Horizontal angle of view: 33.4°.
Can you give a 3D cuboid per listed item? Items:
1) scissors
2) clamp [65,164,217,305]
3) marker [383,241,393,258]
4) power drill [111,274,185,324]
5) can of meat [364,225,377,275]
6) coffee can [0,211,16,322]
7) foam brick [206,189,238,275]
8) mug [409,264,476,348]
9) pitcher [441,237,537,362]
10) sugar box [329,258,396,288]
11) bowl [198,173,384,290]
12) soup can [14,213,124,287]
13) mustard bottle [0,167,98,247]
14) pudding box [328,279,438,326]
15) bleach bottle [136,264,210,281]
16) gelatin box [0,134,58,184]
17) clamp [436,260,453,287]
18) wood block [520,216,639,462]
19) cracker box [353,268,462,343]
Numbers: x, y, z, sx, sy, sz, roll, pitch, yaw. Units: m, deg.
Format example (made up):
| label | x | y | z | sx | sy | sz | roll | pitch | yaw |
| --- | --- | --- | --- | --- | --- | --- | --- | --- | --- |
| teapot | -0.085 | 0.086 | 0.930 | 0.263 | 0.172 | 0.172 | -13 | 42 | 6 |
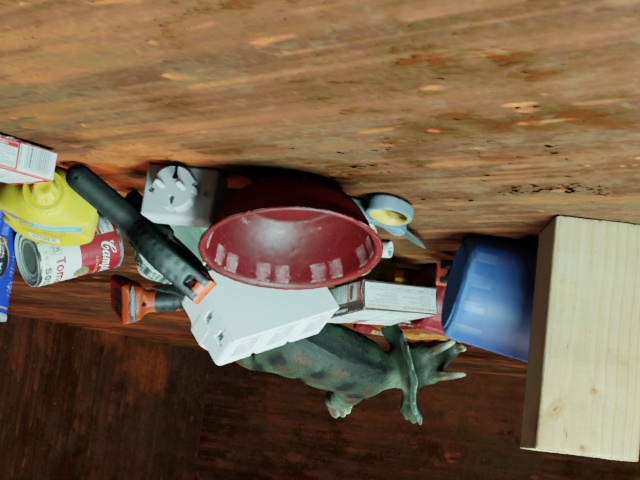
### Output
| label | x | y | z | sx | sy | sz | roll | pitch | yaw |
| --- | --- | --- | --- | --- | --- | --- | --- | --- | --- |
| scissors | 0.055 | -0.017 | 1.043 | 0.096 | 0.016 | 0.201 | 8 | 170 | 8 |
| clamp | -0.165 | -0.008 | 0.996 | 0.172 | 0.039 | 0.120 | 42 | -170 | 31 |
| marker | 0.023 | 0.007 | 1.202 | 0.121 | 0.020 | 0.020 | 3 | 170 | 25 |
| power drill | -0.194 | 0.072 | 1.491 | 0.187 | 0.057 | 0.185 | -4 | -172 | -19 |
| can of meat | -0.007 | 0.001 | 1.083 | 0.101 | 0.057 | 0.084 | 15 | 170 | -37 |
| coffee can | -0.393 | 0.015 | 1.199 | 0.103 | 0.140 | 0.103 | 7 | 171 | 1 |
| foam brick | -0.075 | -0.005 | 1.030 | 0.051 | 0.078 | 0.053 | 3 | 170 | 11 |
| mug | 0.165 | 0.071 | 1.299 | 0.081 | 0.093 | 0.117 | 16 | 137 | -20 |
| pitcher | 0.252 | 0.077 | 1.100 | 0.243 | 0.145 | 0.149 | 14 | 126 | -1 |
| sugar box | -0.005 | 0.038 | 1.320 | 0.177 | 0.048 | 0.093 | -3 | 167 | 36 |
| bowl | -0.025 | -0.013 | 0.939 | 0.162 | 0.055 | 0.162 | 0 | 154 | 0 |
| soup can | -0.281 | 0.009 | 1.195 | 0.102 | 0.068 | 0.069 | -15 | -175 | -35 |
| mustard bottle | -0.269 | -0.035 | 1.057 | 0.096 | 0.058 | 0.192 | 16 | 169 | -9 |
| pudding box | 0.068 | 0.074 | 1.253 | 0.113 | 0.039 | 0.090 | 5 | 164 | -35 |
| bleach bottle | -0.174 | 0.024 | 1.331 | 0.102 | 0.068 | 0.251 | 9 | 173 | -12 |
| gelatin box | -0.287 | -0.073 | 0.934 | 0.089 | 0.030 | 0.073 | 17 | 168 | -43 |
| clamp | 0.238 | 0.045 | 1.205 | 0.209 | 0.036 | 0.165 | 7 | 167 | -12 |
| wood block | 0.241 | 0.091 | 0.967 | 0.090 | 0.206 | 0.091 | 7 | 170 | 2 |
| cracker box | 0.147 | 0.096 | 1.469 | 0.164 | 0.072 | 0.214 | 9 | 169 | -8 |
